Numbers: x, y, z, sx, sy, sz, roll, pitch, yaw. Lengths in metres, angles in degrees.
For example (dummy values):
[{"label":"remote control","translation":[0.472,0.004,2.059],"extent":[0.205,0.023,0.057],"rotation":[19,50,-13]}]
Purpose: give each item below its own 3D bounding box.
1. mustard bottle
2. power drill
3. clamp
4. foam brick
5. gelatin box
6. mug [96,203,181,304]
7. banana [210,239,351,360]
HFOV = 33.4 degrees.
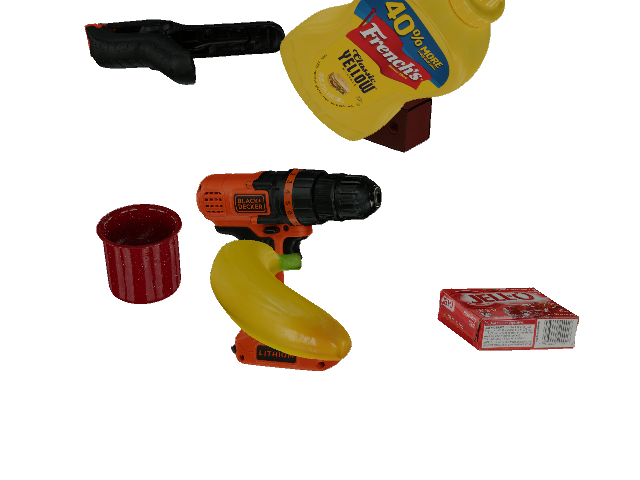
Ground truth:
[{"label":"mustard bottle","translation":[0.059,-0.140,0.733],"extent":[0.192,0.096,0.058],"rotation":[-23,18,50]},{"label":"power drill","translation":[-0.023,0.025,0.997],"extent":[0.185,0.188,0.057],"rotation":[2,14,28]},{"label":"clamp","translation":[-0.116,-0.158,0.854],"extent":[0.172,0.039,0.120],"rotation":[20,28,41]},{"label":"foam brick","translation":[0.079,-0.140,1.199],"extent":[0.078,0.053,0.051],"rotation":[23,37,34]},{"label":"gelatin box","translation":[0.149,0.061,0.853],"extent":[0.089,0.030,0.073],"rotation":[1,15,-19]},{"label":"mug","translation":[-0.208,0.013,1.196],"extent":[0.117,0.081,0.093],"rotation":[26,41,35]},{"label":"banana","translation":[-0.032,0.030,0.661],"extent":[0.069,0.037,0.198],"rotation":[-4,16,-9]}]
